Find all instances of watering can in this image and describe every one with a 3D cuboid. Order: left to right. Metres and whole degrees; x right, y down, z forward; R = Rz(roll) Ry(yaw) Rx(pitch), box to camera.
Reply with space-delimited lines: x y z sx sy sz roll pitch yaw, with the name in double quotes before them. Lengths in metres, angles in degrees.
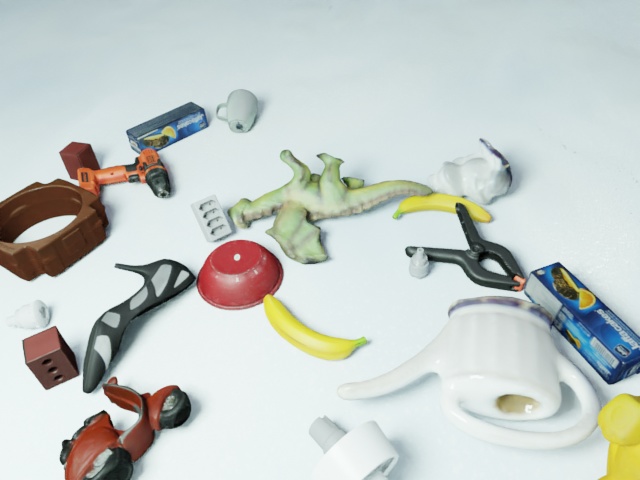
"watering can" 0.213 0.175 0.741 0.348 0.101 0.230 9 42 12

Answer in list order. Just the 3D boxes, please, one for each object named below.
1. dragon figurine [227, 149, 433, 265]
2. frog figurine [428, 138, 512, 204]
"dragon figurine" 0.003 -0.052 1.036 0.411 0.119 0.248 10 60 17
"frog figurine" 0.319 -0.126 1.095 0.158 0.121 0.140 -38 51 15
